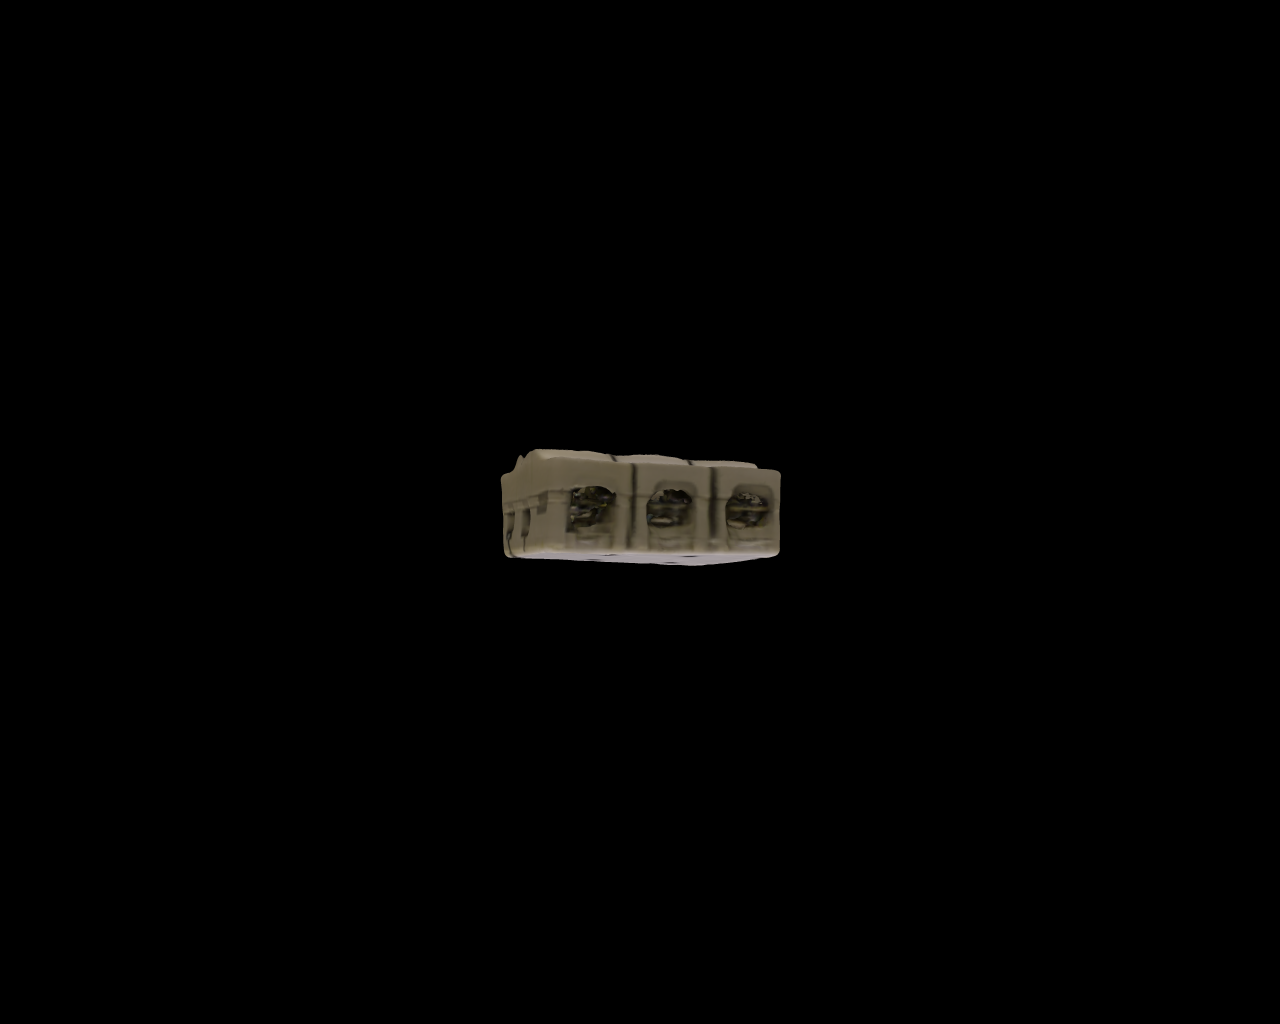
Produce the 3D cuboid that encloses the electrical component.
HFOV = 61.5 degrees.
[{"bbox_3d":[0.001,-0.003,0.650,0.150,0.061,0.089,3,-7,-26],"label":"electrical component"}]
